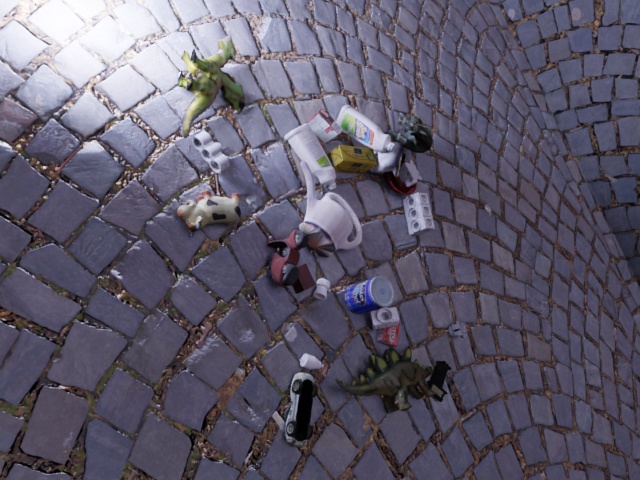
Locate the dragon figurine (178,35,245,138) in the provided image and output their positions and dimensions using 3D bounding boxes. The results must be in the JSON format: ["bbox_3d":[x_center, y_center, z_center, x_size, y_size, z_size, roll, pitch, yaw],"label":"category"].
[{"bbox_3d":[-0.339,-0.492,1.684,0.242,0.121,0.415,13,72,-41],"label":"dragon figurine"}]

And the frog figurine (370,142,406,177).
[{"bbox_3d":[0.239,-0.320,1.980,0.160,0.121,0.138,15,80,14],"label":"frog figurine"}]

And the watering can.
[{"bbox_3d":[0.005,-0.088,1.748,0.345,0.102,0.229,47,52,-11],"label":"watering can"}]
